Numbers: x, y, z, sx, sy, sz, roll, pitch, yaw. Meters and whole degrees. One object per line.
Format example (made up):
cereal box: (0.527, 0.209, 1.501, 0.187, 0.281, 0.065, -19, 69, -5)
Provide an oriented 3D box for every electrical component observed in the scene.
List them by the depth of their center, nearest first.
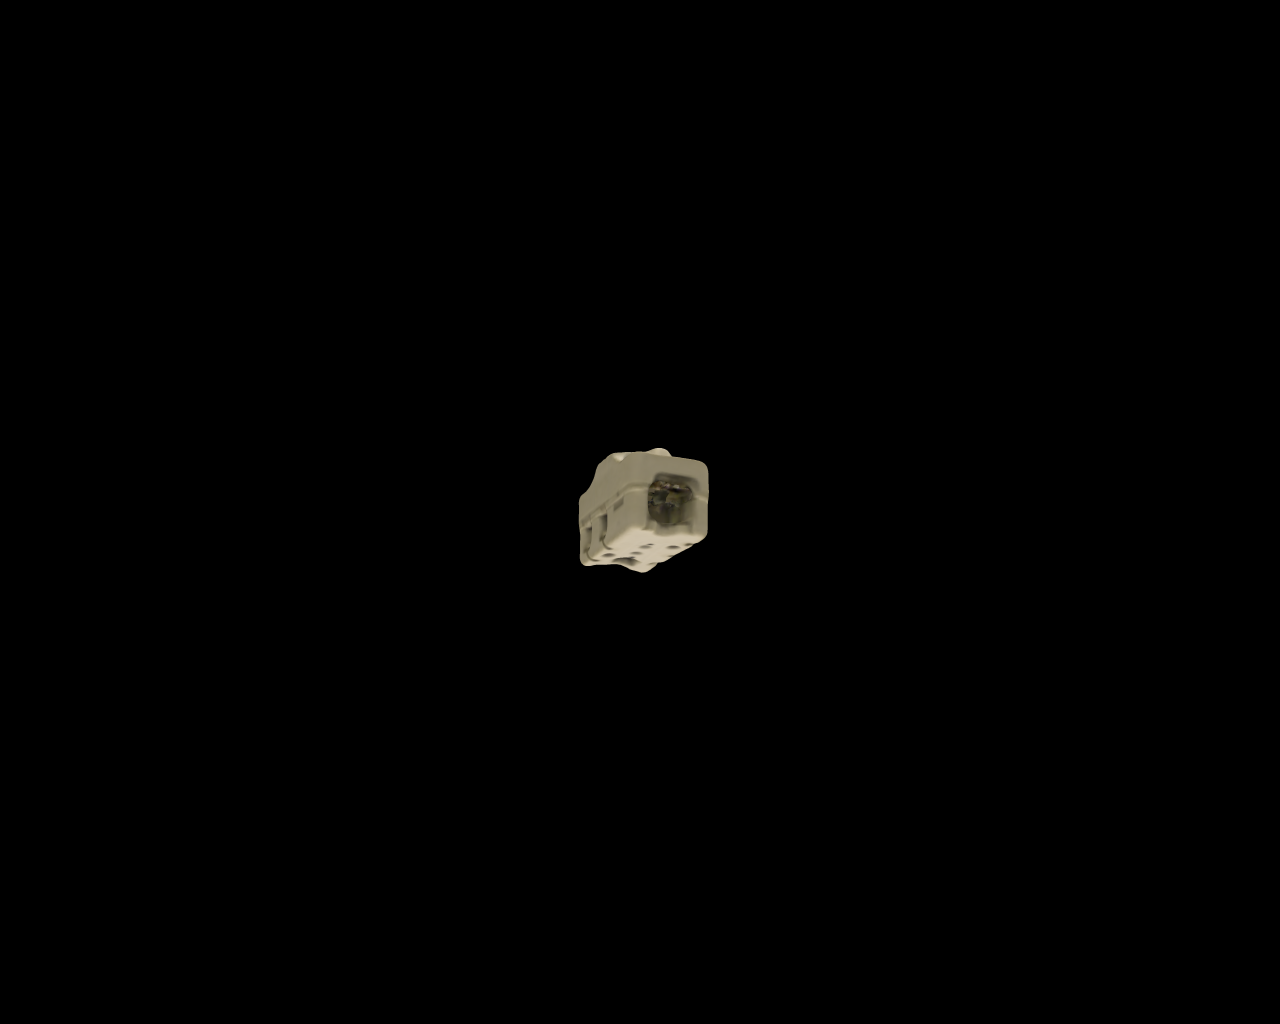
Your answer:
electrical component: (0.001, -0.003, 0.650, 0.050, 0.056, 0.089, 8, -20, -22)
